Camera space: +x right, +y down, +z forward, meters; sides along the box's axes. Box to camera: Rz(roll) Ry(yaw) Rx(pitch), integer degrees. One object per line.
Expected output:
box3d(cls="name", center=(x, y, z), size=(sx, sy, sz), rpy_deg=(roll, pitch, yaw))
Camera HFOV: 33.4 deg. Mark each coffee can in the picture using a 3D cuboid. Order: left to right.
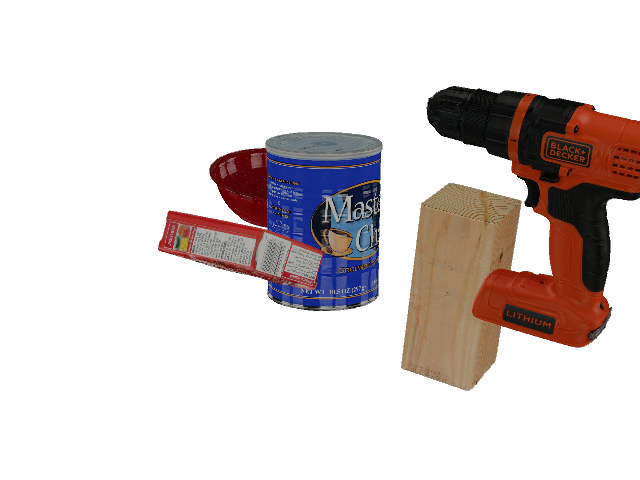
box3d(cls="coffee can", center=(0.003, -0.020, 0.952), size=(0.103, 0.140, 0.103), rpy_deg=(0, 15, 0))

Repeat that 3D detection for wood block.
box3d(cls="wood block", center=(0.159, 0.052, 1.214), size=(0.090, 0.206, 0.090), rpy_deg=(16, 26, 24))

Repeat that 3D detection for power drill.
box3d(cls="power drill", center=(0.162, -0.020, 0.817), size=(0.185, 0.188, 0.057), rpy_deg=(17, 34, 26))

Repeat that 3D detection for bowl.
box3d(cls="bowl", center=(-0.056, -0.058, 1.296), size=(0.162, 0.055, 0.162), rpy_deg=(4, 26, -2))

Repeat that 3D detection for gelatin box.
box3d(cls="gelatin box", center=(-0.050, 0.008, 0.694), size=(0.073, 0.030, 0.089), rpy_deg=(12, -5, 27))
